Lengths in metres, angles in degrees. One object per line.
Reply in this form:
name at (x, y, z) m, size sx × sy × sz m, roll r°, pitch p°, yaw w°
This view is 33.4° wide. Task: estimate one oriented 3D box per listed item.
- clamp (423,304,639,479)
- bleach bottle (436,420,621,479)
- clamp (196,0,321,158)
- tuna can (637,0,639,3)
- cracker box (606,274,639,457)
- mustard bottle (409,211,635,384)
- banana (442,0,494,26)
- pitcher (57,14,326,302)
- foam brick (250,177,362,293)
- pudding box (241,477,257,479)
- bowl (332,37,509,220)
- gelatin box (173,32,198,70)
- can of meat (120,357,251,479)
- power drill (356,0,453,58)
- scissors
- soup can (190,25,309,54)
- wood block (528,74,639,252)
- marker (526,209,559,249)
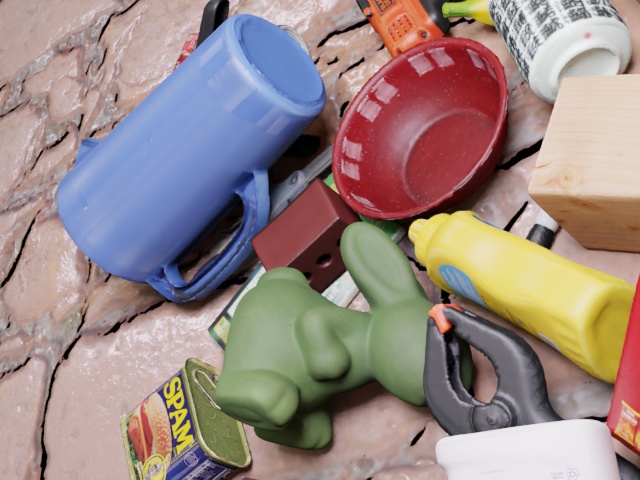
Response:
clamp at (0.110, 0.123, 0.677) m, size 0.120 × 0.039 × 0.171 m, roll -40°, pitch 66°, yaw 12°
bleach bottle at (0.129, 0.230, 0.579) m, size 0.103 × 0.068 × 0.251 m, roll -13°, pitch 71°, yaw 24°
clamp at (-0.112, -0.119, 1.007) m, size 0.210 × 0.164 × 0.036 m, roll -24°, pitch 6°, yaw 38°
tuna can at (0.226, -0.210, 0.778) m, size 0.034 × 0.086 × 0.086 m, roll -41°, pitch 44°, yaw 18°
cracker box at (0.242, 0.046, 0.533) m, size 0.164 × 0.072 × 0.214 m, roll 37°, pitch 132°, yaw 48°
mustard bottle at (0.127, 0.026, 0.710) m, size 0.192 × 0.096 × 0.058 m, roll 30°, pitch 85°, yaw 47°
banana at (0.182, -0.238, 0.836) m, size 0.198 × 0.069 × 0.037 m, roll -52°, pitch 43°, yaw 23°
pitcher at (-0.103, -0.070, 0.920) m, size 0.243 × 0.149 × 0.145 m, roll -40°, pitch 28°, yaw 31°
foam brick at (-0.006, 0.001, 0.854) m, size 0.078 × 0.053 × 0.051 m, roll -43°, pitch 46°, yaw 13°
pudding box at (-0.024, 0.225, 0.762) m, size 0.114 × 0.039 × 0.090 m, roll 1°, pitch 65°, yaw 42°
bowl at (0.088, -0.077, 0.839) m, size 0.162 × 0.055 × 0.162 m, roll -22°, pitch 52°, yaw 31°
gelatin box at (-0.120, -0.174, 1.103) m, size 0.073 × 0.030 × 0.089 m, roll 6°, pitch 69°, yaw 43°
can of meat at (-0.112, 0.162, 0.868) m, size 0.084 × 0.057 × 0.102 m, roll -40°, pitch 44°, yaw 19°
power drill at (0.110, -0.257, 0.933) m, size 0.188 × 0.057 × 0.184 m, roll -40°, pitch 48°, yaw 20°
scissors at (-0.031, -0.055, 0.951) m, size 0.202 × 0.016 × 0.096 m, roll -50°, pitch 39°, yaw 12°
soup can at (-0.068, -0.167, 1.026) m, size 0.102 × 0.068 × 0.068 m, roll 0°, pitch 65°, yaw 41°
wood block at (0.247, -0.045, 0.653) m, size 0.207 × 0.090 × 0.091 m, roll 4°, pitch 67°, yaw 44°
marker at (0.174, -0.036, 0.764) m, size 0.020 × 0.020 × 0.121 m, roll 19°, pitch 78°, yaw 46°
